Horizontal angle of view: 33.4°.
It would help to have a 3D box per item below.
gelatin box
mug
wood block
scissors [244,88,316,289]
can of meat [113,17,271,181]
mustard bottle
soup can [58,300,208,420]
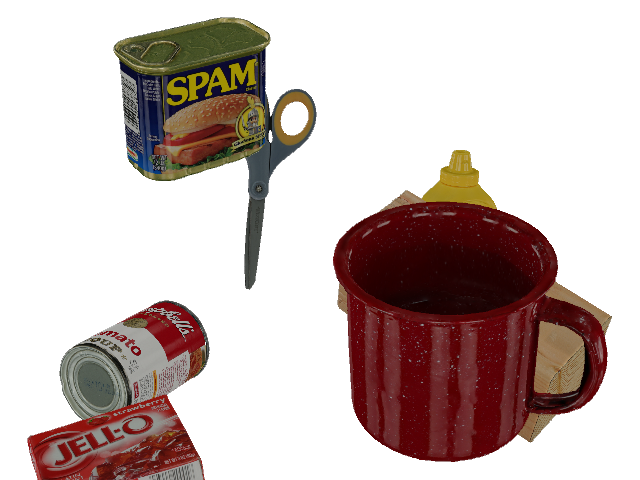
[{"bbox_3d":[-0.120,0.130,0.625,0.089,0.030,0.073,-15,27,-18],"label":"gelatin box"},{"bbox_3d":[0.064,0.043,0.460,0.117,0.081,0.093,10,34,21],"label":"mug"},{"bbox_3d":[0.121,0.059,0.890,0.206,0.091,0.090,34,54,26],"label":"wood block"},{"bbox_3d":[-0.042,-0.060,1.026,0.096,0.202,0.016,-10,4,-8],"label":"scissors"},{"bbox_3d":[-0.085,-0.096,0.722,0.101,0.084,0.058,-20,38,-31],"label":"can of meat"},{"bbox_3d":[0.144,-0.003,1.150,0.096,0.192,0.058,-6,20,-22],"label":"mustard bottle"},{"bbox_3d":[-0.142,0.094,0.821,0.069,0.068,0.102,0,15,30],"label":"soup can"}]
